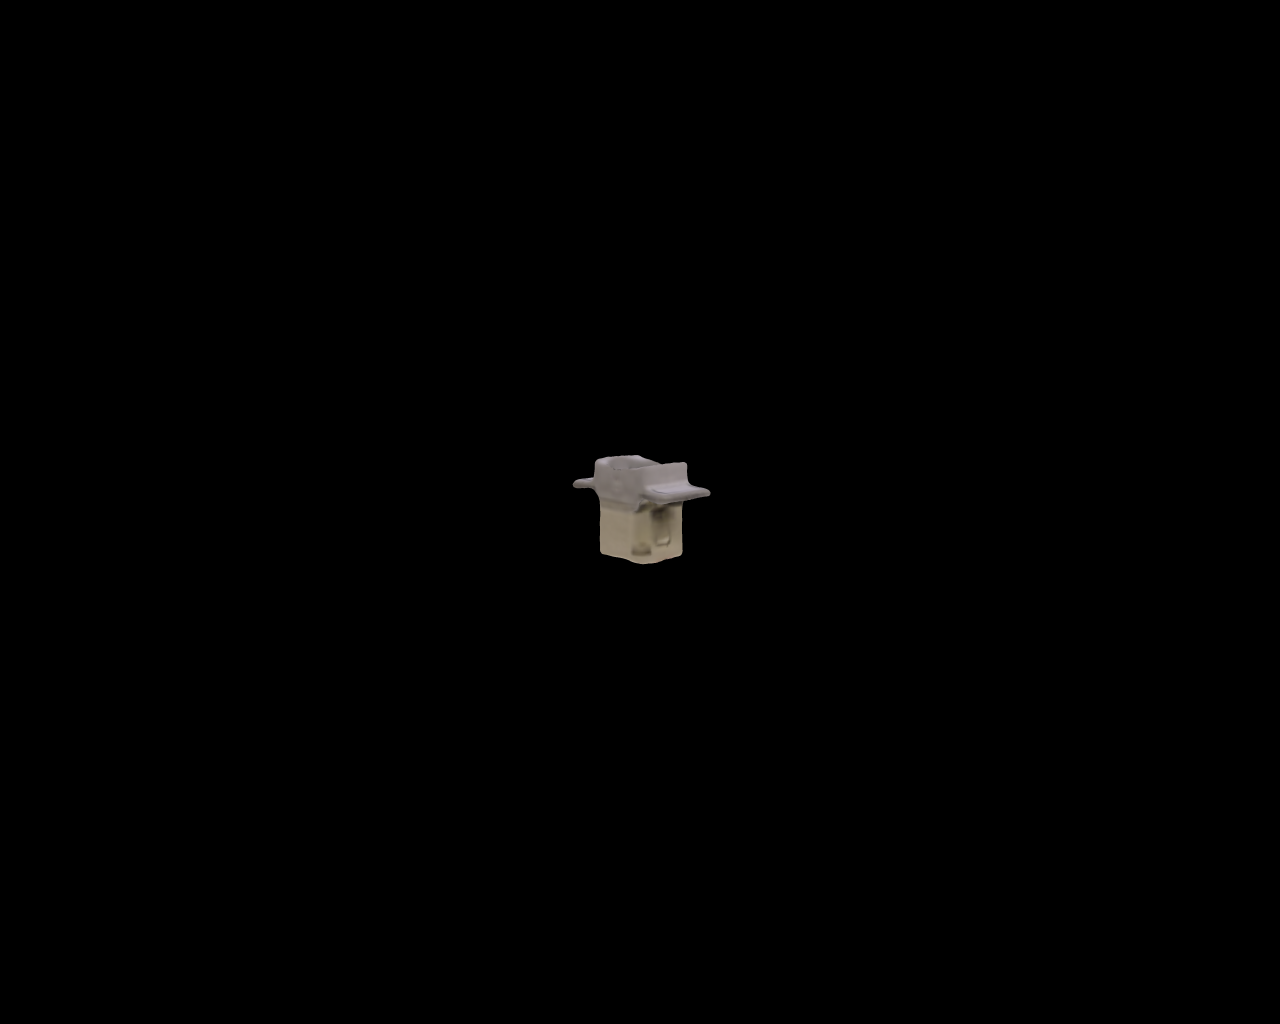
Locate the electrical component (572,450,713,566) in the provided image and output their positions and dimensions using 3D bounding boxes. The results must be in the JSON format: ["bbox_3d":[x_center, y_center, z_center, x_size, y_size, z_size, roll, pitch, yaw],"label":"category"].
[{"bbox_3d":[0.001,-0.003,0.650,0.042,0.063,0.081,-10,15,-42],"label":"electrical component"}]
